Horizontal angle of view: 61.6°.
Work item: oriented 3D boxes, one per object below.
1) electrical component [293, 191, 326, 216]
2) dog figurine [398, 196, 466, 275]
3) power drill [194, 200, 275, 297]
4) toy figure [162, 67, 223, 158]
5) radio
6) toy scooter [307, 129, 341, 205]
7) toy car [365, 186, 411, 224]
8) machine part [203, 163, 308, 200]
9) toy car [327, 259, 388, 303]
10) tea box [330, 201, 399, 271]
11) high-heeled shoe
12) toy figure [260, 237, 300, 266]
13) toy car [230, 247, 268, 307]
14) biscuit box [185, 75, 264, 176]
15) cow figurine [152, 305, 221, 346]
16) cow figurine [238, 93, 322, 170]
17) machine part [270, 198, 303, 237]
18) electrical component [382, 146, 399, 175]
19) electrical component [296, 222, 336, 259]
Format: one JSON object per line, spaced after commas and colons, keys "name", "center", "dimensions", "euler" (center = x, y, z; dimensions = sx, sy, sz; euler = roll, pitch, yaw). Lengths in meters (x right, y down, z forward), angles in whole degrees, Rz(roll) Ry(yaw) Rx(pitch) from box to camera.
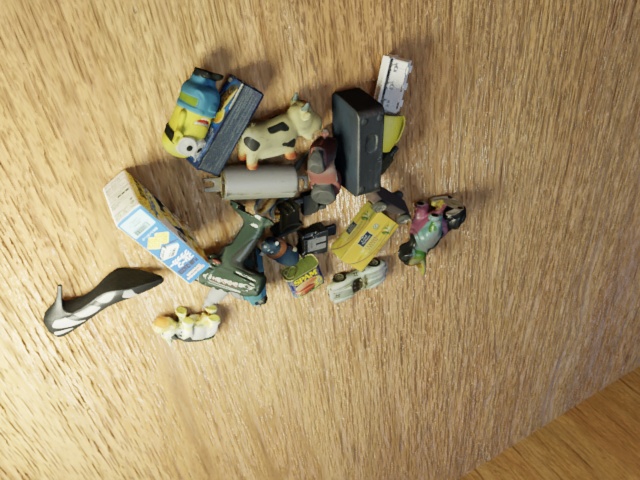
{"name": "electrical component", "center": [-0.026, -0.091, 1.346], "dimensions": [0.094, 0.021, 0.063], "euler": [-16, 129, -24]}
{"name": "dog figurine", "center": [0.321, -0.010, 1.571], "dimensions": [0.191, 0.109, 0.219], "euler": [-13, 131, -28]}
{"name": "power drill", "center": [-0.212, 0.014, 1.222], "dimensions": [0.086, 0.232, 0.207], "euler": [57, 58, -82]}
{"name": "toy figure", "center": [-0.250, -0.247, 1.058], "dimensions": [0.082, 0.089, 0.180], "euler": [11, 106, -37]}
{"name": "radio", "center": [0.087, -0.223, 1.253], "dimensions": [0.073, 0.131, 0.229], "euler": [-18, 128, -19]}
{"name": "toy scooter", "center": [0.011, -0.179, 1.260], "dimensions": [0.075, 0.135, 0.183], "euler": [1, 149, 10]}
{"name": "toy car", "center": [0.177, -0.099, 1.409], "dimensions": [0.053, 0.089, 0.202], "euler": [-30, 154, 25]}
{"name": "machine part", "center": [-0.139, -0.131, 1.200], "dimensions": [0.243, 0.079, 0.079], "euler": [-5, 123, -23]}
{"name": "toy car", "center": [0.111, 0.117, 1.553], "dimensions": [0.202, 0.056, 0.073], "euler": [-22, 130, -18]}
{"name": "tea box", "center": [0.121, -0.009, 1.465], "dimensions": [0.098, 0.068, 0.169], "euler": [28, 104, -42]}
{"name": "high-heeled shoe", "center": [-0.473, 0.145, 1.187], "dimensions": [0.249, 0.086, 0.145], "euler": [-3, 125, -25]}
{"name": "toy figure", "center": [-0.104, 0.026, 1.335], "dimensions": [0.064, 0.058, 0.154], "euler": [-56, 149, -2]}
{"name": "toy car", "center": [-0.185, 0.094, 1.328], "dimensions": [0.103, 0.109, 0.161], "euler": [-5, 136, -6]}
{"name": "biscuit box", "center": [-0.200, -0.233, 1.107], "dimensions": [0.062, 0.059, 0.202], "euler": [17, 110, -50]}
{"name": "cow figurine", "center": [-0.336, 0.219, 1.335], "dimensions": [0.167, 0.068, 0.098], "euler": [-3, 128, -30]}
{"name": "cow figurine", "center": [-0.086, -0.239, 1.169], "dimensions": [0.195, 0.086, 0.127], "euler": [-19, 135, -20]}
{"name": "machine part", "center": [-0.079, -0.048, 1.307], "dimensions": [0.084, 0.039, 0.138], "euler": [-17, 154, -17]}
{"name": "electrical component", "center": [0.151, -0.206, 1.368], "dimensions": [0.102, 0.045, 0.078], "euler": [-55, 160, 15]}
{"name": "electrical component", "center": [-0.003, -0.004, 1.404], "dimensions": [0.119, 0.048, 0.074], "euler": [-12, 127, -24]}
